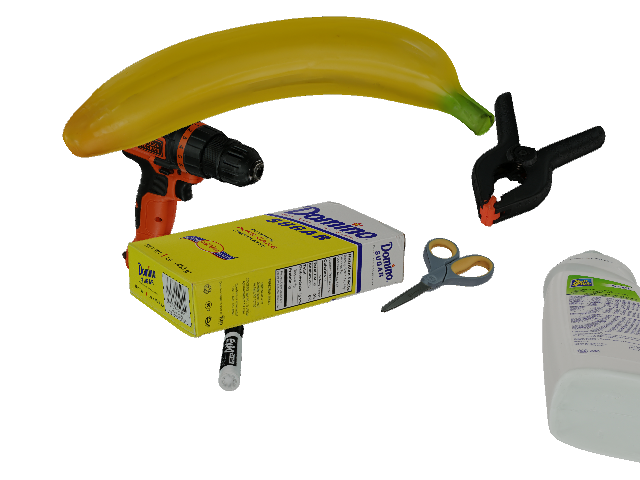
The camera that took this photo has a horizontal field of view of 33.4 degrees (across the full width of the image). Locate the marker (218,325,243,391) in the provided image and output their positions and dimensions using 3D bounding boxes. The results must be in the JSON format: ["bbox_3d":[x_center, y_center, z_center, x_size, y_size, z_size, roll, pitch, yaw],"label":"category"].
[{"bbox_3d":[-0.081,0.103,0.978,0.020,0.020,0.121,0,18,-2],"label":"marker"}]

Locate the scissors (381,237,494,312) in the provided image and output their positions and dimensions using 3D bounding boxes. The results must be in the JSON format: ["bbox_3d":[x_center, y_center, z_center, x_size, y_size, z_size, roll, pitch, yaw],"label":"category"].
[{"bbox_3d":[0.121,0.037,1.262,0.201,0.016,0.096,-11,40,-36],"label":"scissors"}]

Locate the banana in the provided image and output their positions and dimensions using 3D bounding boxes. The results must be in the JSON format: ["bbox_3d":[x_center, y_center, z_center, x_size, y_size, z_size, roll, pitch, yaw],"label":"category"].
[{"bbox_3d":[-0.020,-0.075,0.498,0.197,0.037,0.069,-6,44,-9],"label":"banana"}]

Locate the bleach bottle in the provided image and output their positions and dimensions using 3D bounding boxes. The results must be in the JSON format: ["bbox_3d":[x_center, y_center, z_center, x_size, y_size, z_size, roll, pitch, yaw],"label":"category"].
[{"bbox_3d":[0.221,0.070,0.814,0.102,0.068,0.250,10,24,8],"label":"bleach bottle"}]

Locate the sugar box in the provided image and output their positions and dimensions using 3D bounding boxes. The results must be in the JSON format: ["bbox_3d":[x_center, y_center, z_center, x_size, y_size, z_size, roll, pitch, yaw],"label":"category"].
[{"bbox_3d":[-0.036,0.015,0.752,0.175,0.048,0.093,-16,27,-33],"label":"sugar box"}]

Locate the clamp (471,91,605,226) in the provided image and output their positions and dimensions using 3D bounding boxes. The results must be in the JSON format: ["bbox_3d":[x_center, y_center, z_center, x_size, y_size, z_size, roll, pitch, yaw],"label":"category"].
[{"bbox_3d":[0.198,-0.086,1.088,0.120,0.039,0.171,29,55,30],"label":"clamp"}]

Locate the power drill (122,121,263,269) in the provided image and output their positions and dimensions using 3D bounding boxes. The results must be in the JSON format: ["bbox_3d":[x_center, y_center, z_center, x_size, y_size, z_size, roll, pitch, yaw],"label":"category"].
[{"bbox_3d":[-0.139,-0.038,1.100,0.185,0.188,0.057,23,33,28],"label":"power drill"}]
